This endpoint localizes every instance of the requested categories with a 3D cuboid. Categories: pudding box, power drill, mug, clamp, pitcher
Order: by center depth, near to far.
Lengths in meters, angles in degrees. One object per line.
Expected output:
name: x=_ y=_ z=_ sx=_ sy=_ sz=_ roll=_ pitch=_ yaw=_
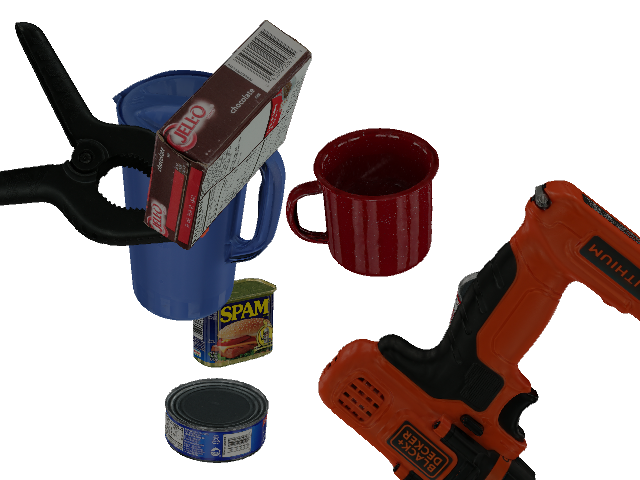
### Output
power drill: x=0.118 y=0.076 z=0.580 sx=0.184 sy=0.188 sz=0.057 roll=39 pitch=14 yaw=-1
pudding box: x=-0.055 y=-0.061 z=0.626 sx=0.039 sy=0.113 sz=0.090 roll=35 pitch=-33 yaw=7
clamp: x=-0.174 y=-0.065 z=0.792 sx=0.210 sy=0.164 sz=0.036 roll=20 pitch=-19 yaw=-3
mug: x=0.032 y=-0.025 z=0.812 sx=0.117 sy=0.081 sz=0.093 roll=-9 pitch=39 yaw=-5
pitcher: x=-0.126 y=-0.034 z=1.069 sx=0.144 sy=0.243 sz=0.149 roll=-7 pitch=42 yaw=-17

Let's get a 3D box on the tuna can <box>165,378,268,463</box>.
tuna can: x=-0.087 y=0.149 z=0.889 sx=0.086 sy=0.034 sz=0.086 roll=4 pitch=20 yaw=-2

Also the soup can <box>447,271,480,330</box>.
soup can: x=0.149 y=0.088 z=0.968 sx=0.068 sy=0.102 sz=0.068 roll=5 pitch=37 yaw=-4

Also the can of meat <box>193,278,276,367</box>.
can of meat: x=-0.103 y=0.097 z=1.264 sx=0.101 sy=0.084 sz=0.058 roll=-10 pitch=19 yaw=-37
